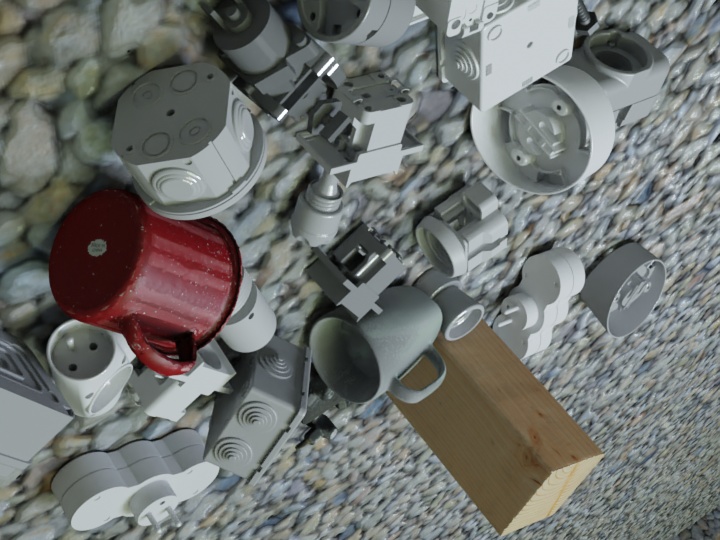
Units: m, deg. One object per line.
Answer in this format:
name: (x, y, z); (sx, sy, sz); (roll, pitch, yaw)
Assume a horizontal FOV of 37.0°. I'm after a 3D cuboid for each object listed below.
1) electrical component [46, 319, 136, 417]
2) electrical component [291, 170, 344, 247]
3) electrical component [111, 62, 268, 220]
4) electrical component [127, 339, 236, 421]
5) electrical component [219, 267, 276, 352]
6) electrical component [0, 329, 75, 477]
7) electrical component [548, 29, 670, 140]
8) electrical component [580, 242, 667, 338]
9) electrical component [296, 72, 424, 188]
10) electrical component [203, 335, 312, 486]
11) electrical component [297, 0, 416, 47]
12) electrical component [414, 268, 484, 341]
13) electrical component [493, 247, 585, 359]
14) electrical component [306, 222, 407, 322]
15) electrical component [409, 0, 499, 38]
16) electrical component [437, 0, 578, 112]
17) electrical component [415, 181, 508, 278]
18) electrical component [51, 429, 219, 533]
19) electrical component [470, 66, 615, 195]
electrical component: (-0.171, 0.054, 0.722); (0.079, 0.044, 0.077); (-49, 171, -25)
electrical component: (-0.027, -0.048, 0.765); (0.035, 0.035, 0.061); (-15, 141, -38)
electrical component: (-0.096, -0.073, 0.603); (0.080, 0.080, 0.051); (-36, 146, -7)
electrical component: (-0.136, 0.079, 0.806); (0.064, 0.042, 0.081); (-43, 151, 9)
electrical component: (-0.093, 0.024, 0.780); (0.043, 0.043, 0.081); (-37, 151, -7)
electrical component: (-0.235, 0.071, 0.640); (0.057, 0.078, 0.113); (-44, 151, -1)
electrical component: (0.198, -0.152, 0.865); (0.095, 0.053, 0.059); (-23, 147, -29)
electrical component: (0.300, 0.020, 1.216); (0.099, 0.064, 0.099); (-29, 150, -19)
electrical component: (0.004, -0.096, 0.725); (0.081, 0.042, 0.063); (-19, 143, -35)
electrical component: (-0.082, 0.107, 0.857); (0.048, 0.099, 0.099); (27, 117, -14)
electrical component: (-0.001, -0.157, 0.624); (0.047, 0.055, 0.055); (-4, 135, -53)
electrical component: (0.079, 0.030, 0.977); (0.045, 0.055, 0.045); (-29, 150, -19)
electrical component: (0.171, 0.040, 1.103); (0.074, 0.052, 0.138); (-18, 144, -35)
electrical component: (0.000, 0.000, 0.856); (0.064, 0.042, 0.081); (-43, 152, 2)
electrical component: (0.052, -0.177, 0.647); (0.042, 0.063, 0.081); (-25, 148, -23)
electrical component: (0.102, -0.166, 0.736); (0.100, 0.048, 0.099); (-32, 150, -15)
electrical component: (0.084, -0.030, 0.899); (0.057, 0.058, 0.078); (-34, 151, -16)
electrical component: (-0.172, 0.182, 0.874); (0.138, 0.073, 0.052); (-8, 138, -44)
electrical component: (0.141, -0.108, 0.819); (0.064, 0.099, 0.099); (-23, 147, -40)
